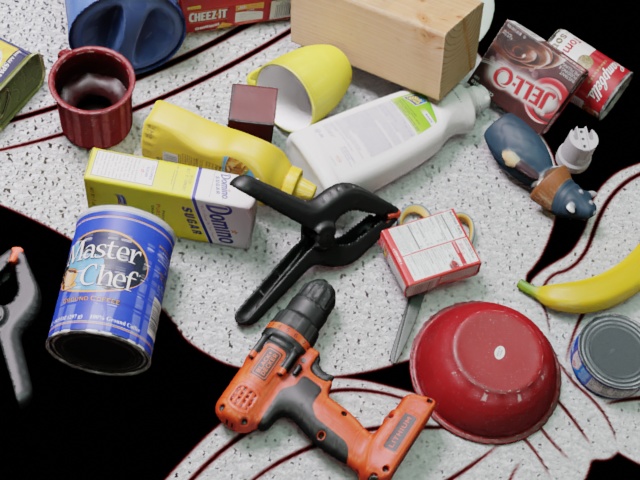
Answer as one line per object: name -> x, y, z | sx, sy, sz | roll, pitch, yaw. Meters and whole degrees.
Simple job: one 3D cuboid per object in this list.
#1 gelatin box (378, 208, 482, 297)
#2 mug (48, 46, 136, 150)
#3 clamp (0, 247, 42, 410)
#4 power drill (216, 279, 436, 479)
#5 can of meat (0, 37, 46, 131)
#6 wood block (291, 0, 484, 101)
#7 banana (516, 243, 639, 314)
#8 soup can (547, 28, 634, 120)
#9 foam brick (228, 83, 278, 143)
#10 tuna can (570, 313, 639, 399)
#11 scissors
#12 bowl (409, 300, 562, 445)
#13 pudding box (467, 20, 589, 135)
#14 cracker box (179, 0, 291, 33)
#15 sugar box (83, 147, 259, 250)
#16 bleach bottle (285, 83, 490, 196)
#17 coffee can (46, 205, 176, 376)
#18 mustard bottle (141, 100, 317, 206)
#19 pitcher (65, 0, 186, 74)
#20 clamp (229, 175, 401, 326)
gelatin box -> 0.117, 0.014, 1.139 | 0.089, 0.030, 0.073 | -17, 61, -15
mug -> -0.257, -0.162, 1.185 | 0.093, 0.081, 0.117 | -34, 70, -23
clamp -> -0.335, 0.085, 1.062 | 0.120, 0.039, 0.171 | 7, 56, -9
power drill -> 0.017, 0.146, 1.058 | 0.188, 0.057, 0.184 | 30, 65, 13
can of meat -> -0.374, -0.182, 1.198 | 0.084, 0.057, 0.102 | 26, 60, 11
wood block -> 0.074, -0.253, 1.237 | 0.206, 0.091, 0.090 | 26, 48, 24
banana -> 0.316, 0.037, 1.164 | 0.197, 0.037, 0.070 | -19, 66, -16
soup can -> 0.314, -0.200, 1.282 | 0.102, 0.068, 0.068 | 37, 63, 15
foam brick -> -0.077, -0.129, 1.191 | 0.051, 0.078, 0.053 | 6, 62, -5
tuna can -> 0.307, 0.122, 1.117 | 0.086, 0.034, 0.086 | 3, 60, -5
scissors -> 0.096, 0.035, 1.153 | 0.096, 0.016, 0.201 | 33, 62, 14
bowl -> 0.175, 0.124, 1.089 | 0.162, 0.055, 0.162 | 3, 61, -5
pudding box -> 0.245, -0.192, 1.256 | 0.113, 0.090, 0.039 | 40, 26, 17
cracker box -> -0.117, -0.366, 1.324 | 0.164, 0.072, 0.214 | -11, 62, -13
sugar box -> -0.154, -0.041, 1.122 | 0.176, 0.093, 0.048 | 12, 61, 1
bleach bottle -> 0.090, -0.117, 1.213 | 0.250, 0.068, 0.103 | -24, 67, -21
coffee can -> -0.205, 0.051, 1.058 | 0.103, 0.103, 0.140 | 8, 60, -2
mustard bottle -> -0.095, -0.083, 1.151 | 0.191, 0.096, 0.058 | 21, 61, 5
pitcher -> -0.236, -0.329, 1.252 | 0.149, 0.145, 0.243 | -11, 59, -9
clamp -> -0.007, 0.001, 1.119 | 0.209, 0.165, 0.036 | -9, 27, -34
